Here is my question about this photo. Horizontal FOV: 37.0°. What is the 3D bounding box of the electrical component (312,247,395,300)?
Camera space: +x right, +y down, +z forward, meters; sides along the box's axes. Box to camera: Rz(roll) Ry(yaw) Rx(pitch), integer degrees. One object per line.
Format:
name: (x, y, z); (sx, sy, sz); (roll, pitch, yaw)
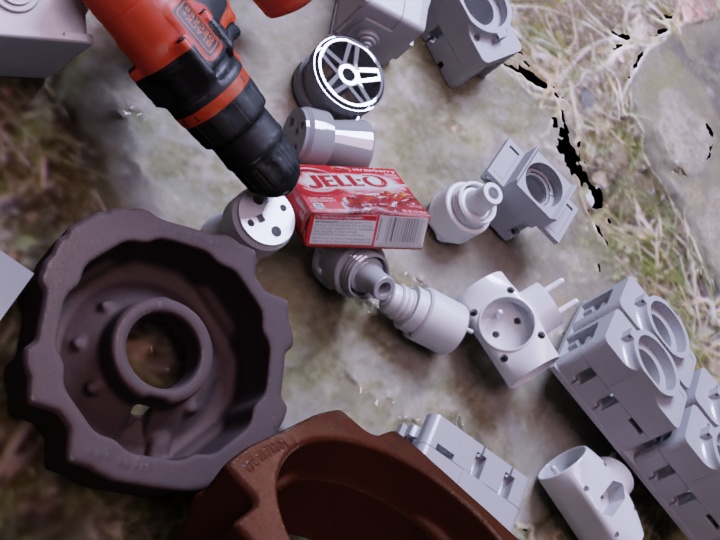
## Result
electrical component: (0.000, 0.000, 0.739); (0.048, 0.062, 0.048); (-17, 123, -28)

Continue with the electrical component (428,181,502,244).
electrical component: (0.082, -0.047, 0.814); (0.043, 0.062, 0.043); (12, 66, -29)

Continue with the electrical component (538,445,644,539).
electrical component: (0.181, 0.167, 0.809); (0.079, 0.043, 0.077); (-35, 92, -46)

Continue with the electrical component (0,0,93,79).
electrical component: (-0.217, -0.150, 0.639); (0.100, 0.100, 0.048); (-3, 86, -34)

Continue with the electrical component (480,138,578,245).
electrical component: (0.127, -0.057, 0.847); (0.081, 0.064, 0.042); (44, 56, -11)

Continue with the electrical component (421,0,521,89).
electrical component: (0.086, -0.205, 0.881); (0.050, 0.056, 0.089); (-27, 88, -37)

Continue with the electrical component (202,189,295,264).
electrical component: (-0.074, -0.026, 0.710); (0.045, 0.055, 0.045); (12, 66, -29)

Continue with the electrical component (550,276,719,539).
electrical component: (0.241, 0.107, 0.841); (0.186, 0.060, 0.105); (50, 36, -7)

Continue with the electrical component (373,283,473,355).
electrical component: (0.042, 0.031, 0.772); (0.078, 0.040, 0.040); (27, 59, -22)

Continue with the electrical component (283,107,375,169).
electrical component: (-0.024, -0.091, 0.774); (0.055, 0.045, 0.045); (9, 68, -30)

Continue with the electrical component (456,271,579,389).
electrical component: (0.124, 0.035, 0.799); (0.079, 0.044, 0.077); (-31, 74, -4)

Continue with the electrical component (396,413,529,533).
electrical component: (0.062, 0.149, 0.734); (0.089, 0.050, 0.055); (37, 56, -16)

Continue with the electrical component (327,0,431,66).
electrical component: (0.019, -0.206, 0.835); (0.061, 0.062, 0.096); (22, 62, -25)
